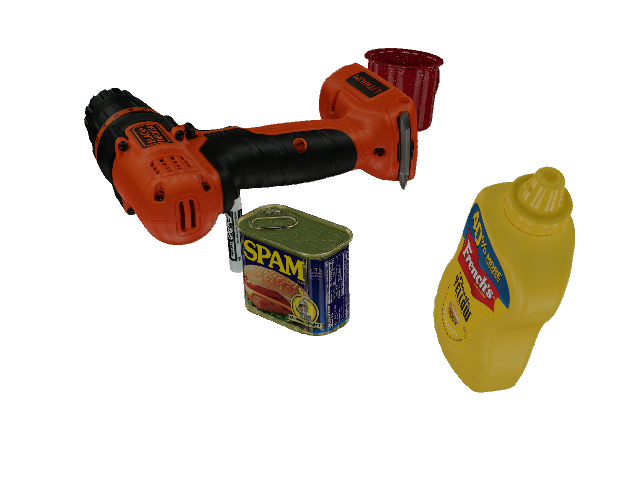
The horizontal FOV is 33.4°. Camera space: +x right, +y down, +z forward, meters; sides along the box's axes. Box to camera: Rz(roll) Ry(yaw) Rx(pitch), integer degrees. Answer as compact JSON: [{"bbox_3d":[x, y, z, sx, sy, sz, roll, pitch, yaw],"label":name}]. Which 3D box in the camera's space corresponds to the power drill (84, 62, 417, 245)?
[{"bbox_3d":[-0.047,-0.065,0.676,0.187,0.057,0.185,-15,32,-18],"label":"power drill"}]

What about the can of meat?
[{"bbox_3d":[-0.022,0.026,0.913,0.102,0.084,0.057,20,35,35],"label":"can of meat"}]

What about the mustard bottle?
[{"bbox_3d":[0.126,0.018,0.714,0.058,0.096,0.192,-5,-35,-13],"label":"mustard bottle"}]

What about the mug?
[{"bbox_3d":[0.102,-0.180,1.270,0.093,0.081,0.117,21,28,34],"label":"mug"}]

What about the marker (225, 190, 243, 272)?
[{"bbox_3d":[-0.092,-0.020,1.144,0.020,0.121,0.020,-1,33,1],"label":"marker"}]
